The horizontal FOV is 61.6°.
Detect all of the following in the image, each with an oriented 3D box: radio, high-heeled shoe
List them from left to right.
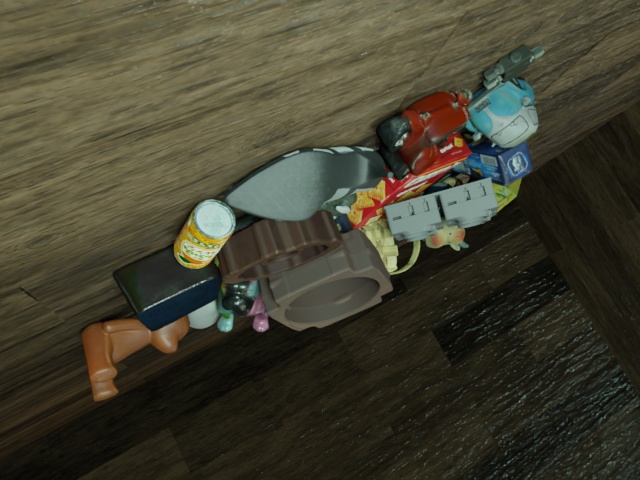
[{"bbox_3d":[-0.227,0.073,0.833,0.131,0.073,0.229,-27,173,-17],"label":"radio"},{"bbox_3d":[-0.017,-0.083,0.715,0.249,0.086,0.145,-8,-165,-20],"label":"high-heeled shoe"}]

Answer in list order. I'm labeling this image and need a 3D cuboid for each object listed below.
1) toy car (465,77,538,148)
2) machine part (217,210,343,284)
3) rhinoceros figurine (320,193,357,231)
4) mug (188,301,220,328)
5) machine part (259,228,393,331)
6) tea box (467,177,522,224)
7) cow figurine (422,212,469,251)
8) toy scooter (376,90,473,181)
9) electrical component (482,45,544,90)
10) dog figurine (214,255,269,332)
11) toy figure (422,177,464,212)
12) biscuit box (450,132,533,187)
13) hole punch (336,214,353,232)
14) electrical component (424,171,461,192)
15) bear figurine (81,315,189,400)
[{"bbox_3d":[0.301,-0.200,0.872,0.109,0.103,0.161,-35,168,36],"label":"toy car"},{"bbox_3d":[-0.058,0.008,0.762,0.179,0.056,0.179,-18,169,-4],"label":"machine part"},{"bbox_3d":[-0.020,-0.039,0.884,0.190,0.073,0.112,-31,160,27],"label":"rhinoceros figurine"},{"bbox_3d":[-0.253,0.125,1.068,0.109,0.081,0.107,-11,156,-15],"label":"mug"},{"bbox_3d":[0.011,0.071,0.929,0.201,0.087,0.201,-25,153,12],"label":"machine part"},{"bbox_3d":[0.350,-0.121,1.081,0.098,0.068,0.170,-49,-178,42],"label":"tea box"},{"bbox_3d":[0.263,-0.041,1.148,0.127,0.085,0.195,5,-151,24],"label":"cow figurine"},{"bbox_3d":[0.149,-0.152,0.754,0.135,0.075,0.183,-32,167,4],"label":"toy scooter"},{"bbox_3d":[0.274,-0.249,0.761,0.094,0.021,0.063,-31,171,11],"label":"electrical component"},{"bbox_3d":[-0.141,0.073,1.010,0.109,0.191,0.219,6,141,0],"label":"dog figurine"},{"bbox_3d":[0.259,-0.096,1.100,0.154,0.064,0.057,-32,140,-48],"label":"toy figure"},{"bbox_3d":[0.302,-0.153,0.989,0.063,0.059,0.203,-27,-158,-8],"label":"biscuit box"},{"bbox_3d":[-0.002,-0.003,0.993,0.092,0.116,0.142,3,145,-48],"label":"hole punch"},{"bbox_3d":[0.271,-0.159,1.162,0.115,0.058,0.134,-38,168,35],"label":"electrical component"},{"bbox_3d":[-0.314,0.186,0.956,0.196,0.132,0.120,-8,146,-28],"label":"bear figurine"}]
